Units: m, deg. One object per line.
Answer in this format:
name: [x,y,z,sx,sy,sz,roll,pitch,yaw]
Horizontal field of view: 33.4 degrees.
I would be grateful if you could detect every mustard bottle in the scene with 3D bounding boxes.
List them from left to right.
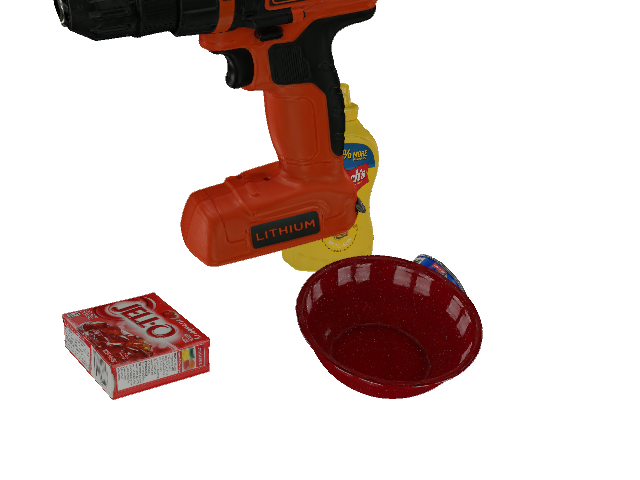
mustard bottle: [0.013,-0.066,1.097,0.096,0.192,0.058,-5,21,-24]

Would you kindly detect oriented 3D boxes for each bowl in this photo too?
bowl: [0.056,0.084,0.927,0.162,0.055,0.162,5,40,-5]

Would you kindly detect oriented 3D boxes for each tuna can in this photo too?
tuna can: [0.135,0.060,1.288,0.033,0.086,0.086,-40,16,-20]

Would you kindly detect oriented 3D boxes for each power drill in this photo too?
power drill: [-0.043,-0.079,0.579,0.184,0.188,0.057,-14,39,-19]

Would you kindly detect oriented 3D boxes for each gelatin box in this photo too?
gelatin box: [-0.129,0.070,0.741,0.073,0.030,0.089,-13,27,-31]
